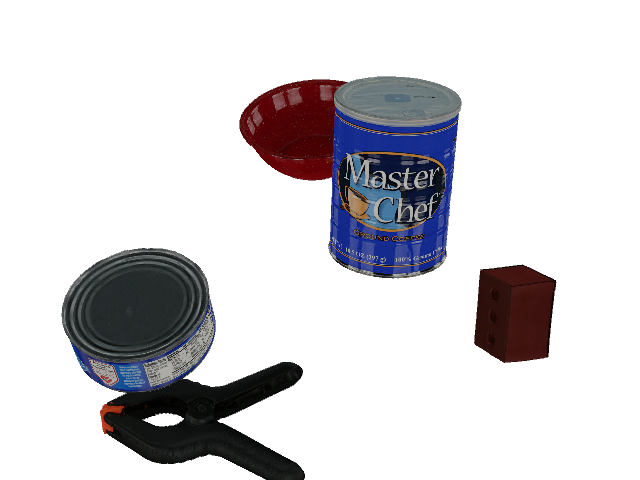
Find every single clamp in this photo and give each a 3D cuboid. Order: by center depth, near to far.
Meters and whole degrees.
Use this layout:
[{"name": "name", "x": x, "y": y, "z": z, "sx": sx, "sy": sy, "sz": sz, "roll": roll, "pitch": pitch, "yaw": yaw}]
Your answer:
[{"name": "clamp", "x": -0.091, "y": 0.141, "z": 0.879, "sx": 0.171, "sy": 0.039, "sz": 0.120, "roll": 9, "pitch": 37, "yaw": 1}]

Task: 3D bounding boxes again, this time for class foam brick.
[{"name": "foam brick", "x": 0.180, "y": 0.068, "z": 0.994, "sx": 0.051, "sy": 0.078, "sz": 0.053, "roll": -7, "pitch": 19, "yaw": -25}]

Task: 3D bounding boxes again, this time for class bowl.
[{"name": "bowl", "x": -0.007, "y": -0.114, "z": 1.179, "sx": 0.162, "sy": 0.055, "sz": 0.162, "roll": -3, "pitch": 39, "yaw": 2}]

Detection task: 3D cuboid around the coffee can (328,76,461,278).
[{"name": "coffee can", "x": 0.060, "y": -0.054, "z": 0.889, "sx": 0.103, "sy": 0.140, "sz": 0.103, "roll": 1, "pitch": 27, "yaw": -1}]

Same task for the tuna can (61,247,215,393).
[{"name": "tuna can", "x": -0.105, "y": 0.046, "z": 0.624, "sx": 0.086, "sy": 0.086, "sz": 0.034, "roll": 0, "pitch": -44, "yaw": 7}]
